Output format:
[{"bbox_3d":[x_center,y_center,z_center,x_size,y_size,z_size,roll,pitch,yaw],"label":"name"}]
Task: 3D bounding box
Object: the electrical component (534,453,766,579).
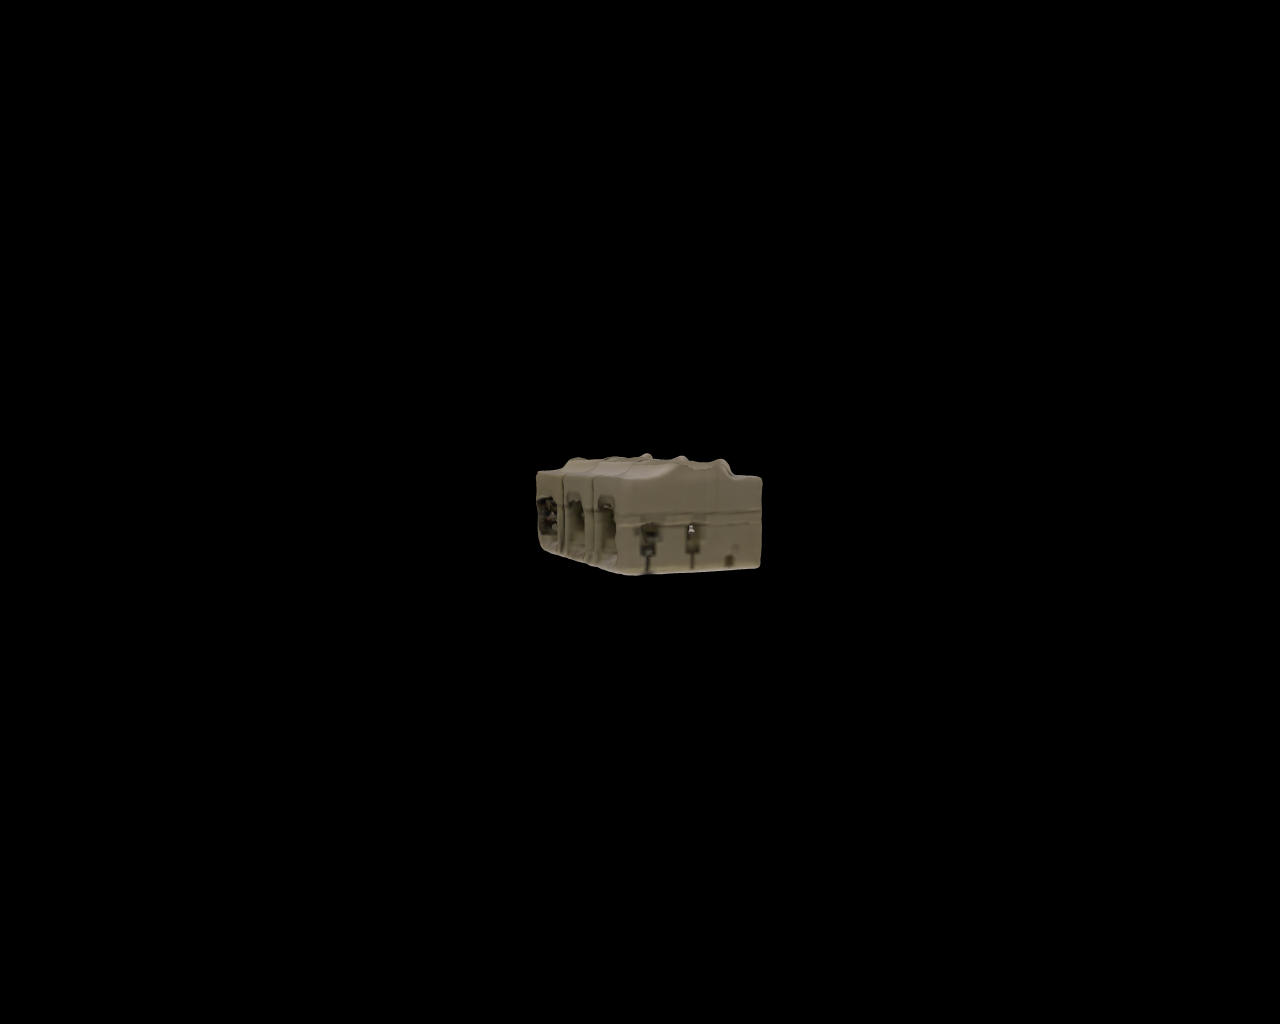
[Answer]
[{"bbox_3d":[0.001,-0.003,0.650,0.089,0.061,0.150,-2,5,-24],"label":"electrical component"}]
